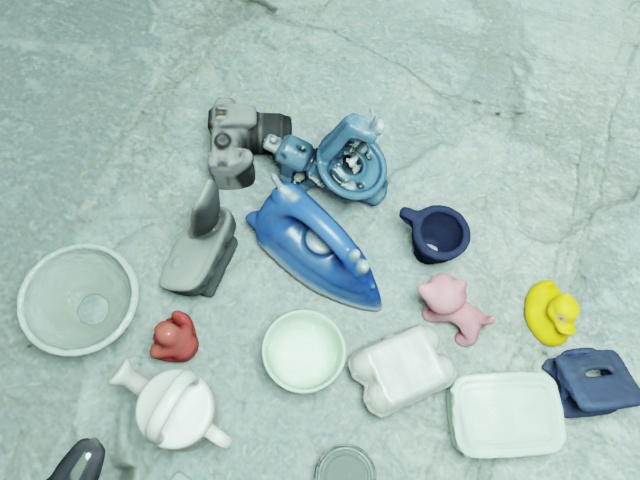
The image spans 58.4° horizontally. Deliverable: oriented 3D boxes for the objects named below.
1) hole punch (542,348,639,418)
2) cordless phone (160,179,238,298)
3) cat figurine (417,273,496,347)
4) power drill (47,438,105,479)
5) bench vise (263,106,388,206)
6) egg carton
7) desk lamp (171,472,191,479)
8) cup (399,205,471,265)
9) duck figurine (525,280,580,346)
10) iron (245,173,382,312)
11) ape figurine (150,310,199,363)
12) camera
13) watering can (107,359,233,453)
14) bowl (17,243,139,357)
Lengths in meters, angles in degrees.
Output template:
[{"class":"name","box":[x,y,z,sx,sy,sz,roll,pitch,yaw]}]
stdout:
[{"class":"hole punch","box":[0.409,0.211,0.860,0.109,0.091,0.101,-5,69,-7]},{"class":"cordless phone","box":[-0.182,-0.002,0.834,0.094,0.185,0.148,17,68,1]},{"class":"cat figurine","box":[0.206,0.097,0.871,0.127,0.118,0.067,32,69,7]},{"class":"power drill","box":[-0.304,0.346,0.672,0.075,0.208,0.230,24,68,5]},{"class":"bench vise","box":[0.016,-0.126,0.884,0.207,0.220,0.121,-1,68,-6]},{"class":"egg carton","box":[0.122,0.191,0.851,0.150,0.069,0.107,-22,72,-13]},{"class":"desk lamp","box":[-0.137,0.380,0.673,0.203,0.213,0.118,34,69,8]},{"class":"cup","box":[0.172,-0.004,0.919,0.117,0.095,0.092,31,69,7]},{"class":"duck figurine","box":[0.373,0.109,0.900,0.077,0.086,0.104,-3,69,-7]},{"class":"iron","box":[0.008,0.003,0.875,0.258,0.141,0.119,40,70,10]},{"class":"ape figurine","box":[-0.214,0.140,0.825,0.078,0.092,0.076,-40,77,-18]},{"class":"camera","box":[-0.115,-0.168,0.952,0.137,0.101,0.143,0,69,-6]},{"class":"watering can","box":[-0.193,0.218,0.741,0.173,0.194,0.101,10,68,-1]},{"class":"bowl","box":[-0.344,0.094,0.839,0.167,0.075,0.167,2,68,-5]}]
